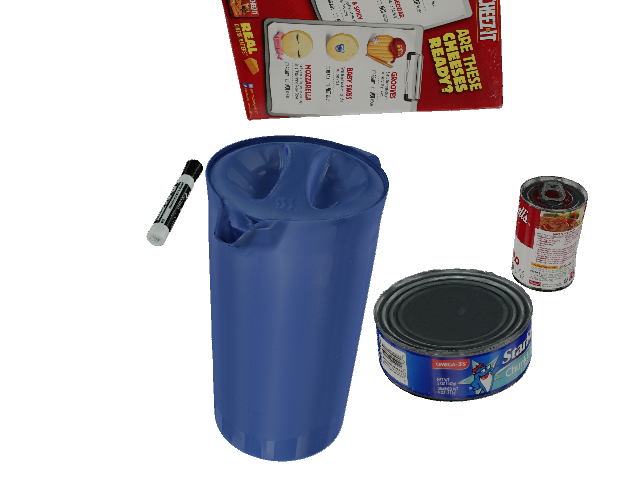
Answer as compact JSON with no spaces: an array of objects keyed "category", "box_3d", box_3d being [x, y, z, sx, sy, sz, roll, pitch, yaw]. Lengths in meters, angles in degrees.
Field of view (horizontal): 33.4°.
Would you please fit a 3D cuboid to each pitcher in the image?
[{"category":"pitcher","box_3d":[-0.019,0.045,0.838,0.149,0.243,0.145,-2,32,-12]}]

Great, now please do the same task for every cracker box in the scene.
[{"category":"cracker box","box_3d":[0.034,-0.184,0.847,0.214,0.164,0.072,-2,42,9]}]

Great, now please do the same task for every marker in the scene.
[{"category":"marker","box_3d":[-0.148,-0.042,1.095,0.020,0.020,0.121,0,43,21]}]

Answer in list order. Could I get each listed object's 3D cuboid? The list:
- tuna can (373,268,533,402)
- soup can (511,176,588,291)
[{"category":"tuna can","box_3d":[0.073,0.051,0.585,0.086,0.034,0.086,-5,28,3]},{"category":"soup can","box_3d":[0.236,-0.007,1.104,0.068,0.102,0.068,0,34,0]}]
